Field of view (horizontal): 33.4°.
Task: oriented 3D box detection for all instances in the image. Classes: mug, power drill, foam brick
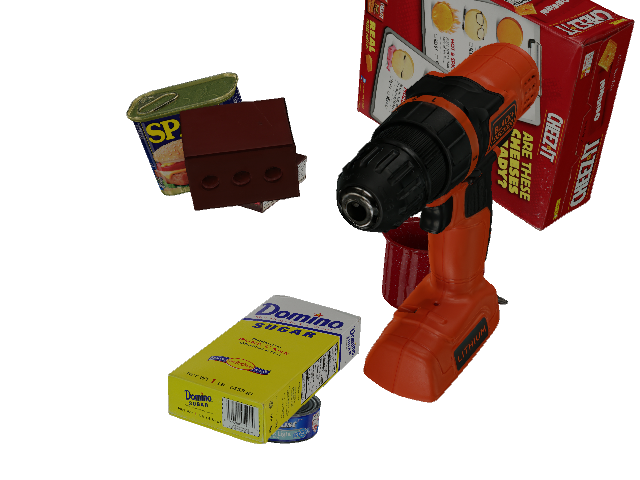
[{"bbox_3d":[0.124,0.031,1.190,0.117,0.081,0.093,6,25,3],"label":"mug"},{"bbox_3d":[0.065,-0.001,0.606,0.057,0.188,0.184,23,40,26],"label":"power drill"},{"bbox_3d":[-0.057,-0.061,0.750,0.078,0.051,0.053,-8,-40,-3],"label":"foam brick"}]

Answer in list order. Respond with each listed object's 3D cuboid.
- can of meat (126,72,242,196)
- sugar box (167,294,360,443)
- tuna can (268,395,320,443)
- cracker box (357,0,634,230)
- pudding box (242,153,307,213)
[{"bbox_3d":[-0.112,-0.095,0.964,0.102,0.084,0.057,-12,30,10],"label":"can of meat"},{"bbox_3d":[-0.044,0.105,0.918,0.093,0.048,0.176,14,28,24],"label":"sugar box"},{"bbox_3d":[-0.043,0.185,1.137,0.086,0.034,0.086,5,12,-1],"label":"tuna can"},{"bbox_3d":[0.126,-0.134,0.838,0.072,0.164,0.214,-28,49,-31],"label":"cracker box"},{"bbox_3d":[-0.081,-0.082,1.332,0.090,0.039,0.113,16,35,23],"label":"pudding box"}]
